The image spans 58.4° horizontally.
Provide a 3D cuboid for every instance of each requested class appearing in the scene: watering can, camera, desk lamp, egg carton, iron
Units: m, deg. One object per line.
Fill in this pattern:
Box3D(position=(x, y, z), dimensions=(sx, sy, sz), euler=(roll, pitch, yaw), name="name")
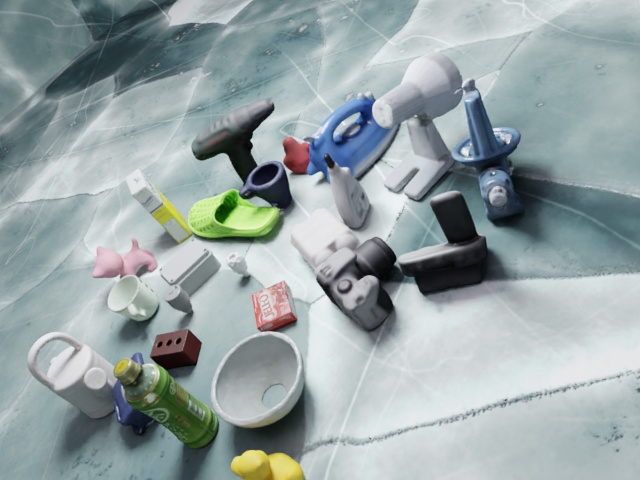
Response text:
Box3D(position=(-0.451, 0.244, 1.065), dimensions=(0.172, 0.195, 0.101), euler=(-12, 45, 22), name="watering can")
Box3D(position=(0.073, 0.059, 0.997), dimensions=(0.137, 0.101, 0.142), euler=(-41, 42, -10), name="camera")
Box3D(position=(0.192, -0.225, 1.114), dimensions=(0.203, 0.214, 0.117), euler=(-47, 43, -17), name="desk lamp")
Box3D(position=(0.010, 0.004, 1.112), dimensions=(0.107, 0.070, 0.150), euler=(-38, 42, -7), name="egg carton")
Box3D(position=(0.071, -0.245, 1.262), dimensions=(0.258, 0.142, 0.118), euler=(-46, 43, -15), name="iron")

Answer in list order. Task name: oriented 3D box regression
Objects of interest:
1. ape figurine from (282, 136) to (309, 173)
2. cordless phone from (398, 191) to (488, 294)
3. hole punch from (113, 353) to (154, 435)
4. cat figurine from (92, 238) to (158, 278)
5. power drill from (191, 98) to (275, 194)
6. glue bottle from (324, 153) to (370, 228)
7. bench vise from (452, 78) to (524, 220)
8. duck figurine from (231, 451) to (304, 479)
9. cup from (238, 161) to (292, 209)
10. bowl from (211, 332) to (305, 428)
Box3D(position=(-0.056, -0.205, 1.338), dimensions=(0.078, 0.092, 0.076), euler=(-30, 41, 2), name="ape figurine")
Box3D(position=(0.187, -0.006, 0.927), dimensions=(0.147, 0.186, 0.094), euler=(-18, 43, 16), name="cordless phone")
Box3D(position=(-0.333, 0.278, 1.039), dimensions=(0.101, 0.091, 0.108), euler=(-36, 41, -5), name="hole punch")
Box3D(position=(-0.459, 0.049, 1.317), dimensions=(0.128, 0.118, 0.067), euler=(-42, 42, -11), name="cat figurine")
Box3D(position=(-0.168, -0.210, 1.321), dimensions=(0.229, 0.209, 0.075), euler=(-16, 44, 17), name="power drill")
Box3D(position=(0.046, -0.104, 1.116), dimensions=(0.037, 0.174, 0.078), euler=(1, 51, 32), name="glue bottle")
Box3D(position=(0.296, -0.158, 0.981), dimensions=(0.121, 0.220, 0.207), euler=(-27, 41, 6), name="bench vise")
Box3D(position=(-0.081, 0.338, 0.832), dimensions=(0.104, 0.086, 0.077), euler=(-3, 49, 29), name="duck figurine")
Box3D(position=(-0.114, -0.107, 1.276), dimensions=(0.118, 0.095, 0.091), euler=(-33, 41, -1), name="cup")
Box3D(position=(-0.091, 0.240, 0.942), dimensions=(0.167, 0.075, 0.167), euler=(-17, 44, 17), name="bowl")
